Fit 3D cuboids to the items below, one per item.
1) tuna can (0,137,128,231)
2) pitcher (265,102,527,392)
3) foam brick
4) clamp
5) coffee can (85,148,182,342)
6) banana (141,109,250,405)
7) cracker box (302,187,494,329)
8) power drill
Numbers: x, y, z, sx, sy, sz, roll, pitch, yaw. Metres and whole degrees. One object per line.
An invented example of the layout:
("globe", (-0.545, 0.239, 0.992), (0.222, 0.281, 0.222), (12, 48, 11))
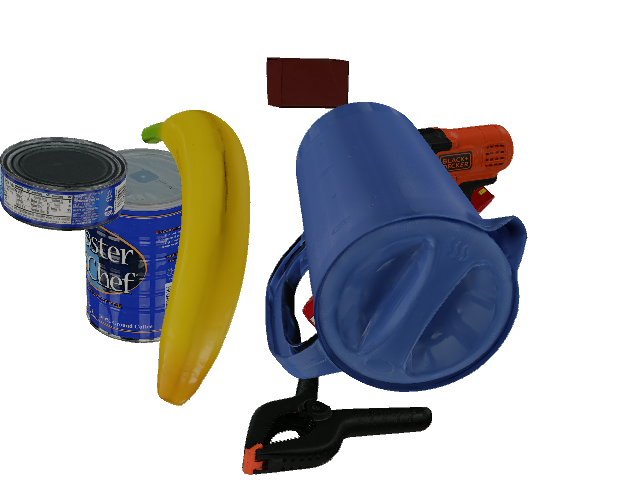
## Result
("tuna can", (-0.177, -0.040, 0.737), (0.086, 0.034, 0.086), (8, 26, -4))
("pitcher", (0.038, -0.005, 0.778), (0.149, 0.145, 0.243), (6, 27, -11))
("foam brick", (-0.014, -0.168, 1.139), (0.078, 0.051, 0.053), (-2, 12, -19))
("clamp", (0.005, 0.184, 1.075), (0.165, 0.036, 0.209), (21, 28, 26))
("coffee can", (-0.156, 0.004, 0.940), (0.103, 0.140, 0.103), (4, 31, -3))
("banana", (-0.064, -0.008, 0.573), (0.037, 0.198, 0.070), (20, -49, -29))
("cracker box", (0.090, 0.015, 1.270), (0.214, 0.072, 0.163), (-49, -9, 34))
("power drill", (0.092, -0.015, 1.013), (0.184, 0.188, 0.057), (-8, 26, -15))
